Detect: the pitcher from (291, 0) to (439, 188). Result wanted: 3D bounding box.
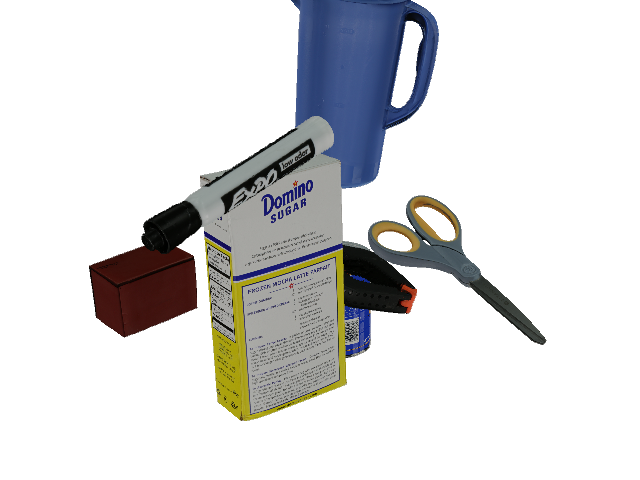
[{"bbox_3d":[0.041,-0.190,1.299,0.144,0.243,0.149,-8,29,-26],"label":"pitcher"}]

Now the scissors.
[{"bbox_3d":[0.109,0.030,0.935,0.096,0.016,0.202,-13,44,-12],"label":"scissors"}]

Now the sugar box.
[{"bbox_3d":[-0.031,0.031,0.748,0.093,0.176,0.048,-16,24,-32],"label":"sugar box"}]

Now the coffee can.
[{"bbox_3d":[0.022,0.083,1.526,0.103,0.140,0.103,0,21,0],"label":"coffee can"}]

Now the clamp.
[{"bbox_3d":[0.003,0.031,1.190,0.210,0.036,0.164,28,35,18],"label":"clamp"}]

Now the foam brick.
[{"bbox_3d":[-0.154,0.040,0.930,0.078,0.051,0.053,-21,30,-34],"label":"foam brick"}]

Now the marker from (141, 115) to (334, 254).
[{"bbox_3d":[-0.040,-0.028,0.533,0.120,0.020,0.020,-35,21,-32],"label":"marker"}]
